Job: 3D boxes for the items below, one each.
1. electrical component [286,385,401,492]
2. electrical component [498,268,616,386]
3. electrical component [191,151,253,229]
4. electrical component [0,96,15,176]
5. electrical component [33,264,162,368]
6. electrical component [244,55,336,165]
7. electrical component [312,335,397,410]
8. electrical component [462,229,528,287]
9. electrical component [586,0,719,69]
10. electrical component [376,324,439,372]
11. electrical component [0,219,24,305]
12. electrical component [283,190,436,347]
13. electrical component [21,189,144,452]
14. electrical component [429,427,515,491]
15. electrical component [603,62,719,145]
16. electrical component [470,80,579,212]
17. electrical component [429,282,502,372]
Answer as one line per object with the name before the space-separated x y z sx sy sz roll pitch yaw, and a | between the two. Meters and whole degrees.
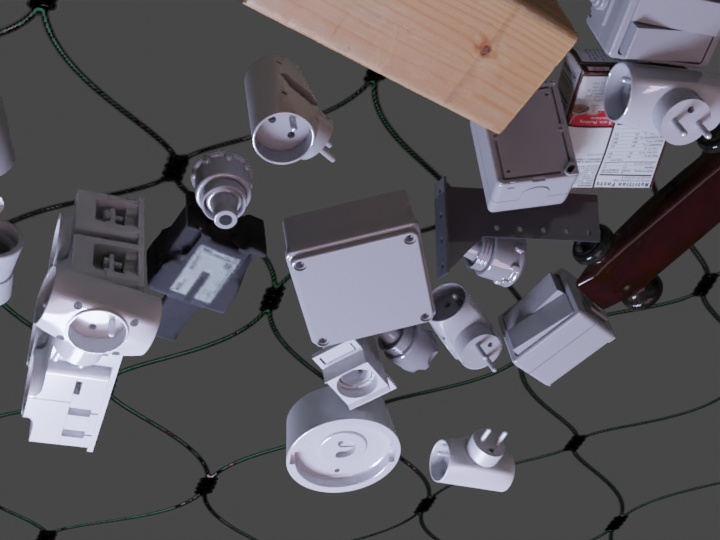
electrical component | -0.019 0.154 1.024 0.108 0.060 0.108 -6 132 -6
electrical component | 0.178 0.046 0.966 0.061 0.061 0.096 33 118 -33
electrical component | -0.104 -0.057 0.817 0.048 0.062 0.048 -6 132 -6
electrical component | -0.291 -0.102 0.751 0.079 0.044 0.077 -9 132 -4
electrical component | -0.190 0.041 0.754 0.077 0.044 0.079 20 124 -26
electrical component | -0.046 -0.106 0.775 0.043 0.077 0.079 -38 127 21
electrical component | -0.006 0.081 0.959 0.042 0.063 0.081 -26 131 14
electrical component | 0.108 -0.015 0.911 0.062 0.048 0.048 17 126 -15
electrical component | 0.210 -0.185 0.767 0.096 0.061 0.061 4 130 -15
electrical component | 0.037 0.062 0.965 0.043 0.043 0.062 -40 125 23
electrical component | -0.289 -0.003 0.843 0.044 0.044 0.065 7 134 -17
electrical component | 0.000 0.000 0.893 0.109 0.056 0.108 -14 132 1
electrical component | -0.222 0.041 0.851 0.060 0.105 0.186 10 128 -20
electrical component | 0.122 0.187 1.093 0.077 0.044 0.079 13 127 -22
electrical component | 0.225 -0.115 0.768 0.077 0.079 0.043 3 126 -15
electrical component | 0.121 -0.097 0.816 0.062 0.096 0.061 -8 160 -5
electrical component | 0.098 0.060 0.952 0.044 0.079 0.077 -36 129 3
